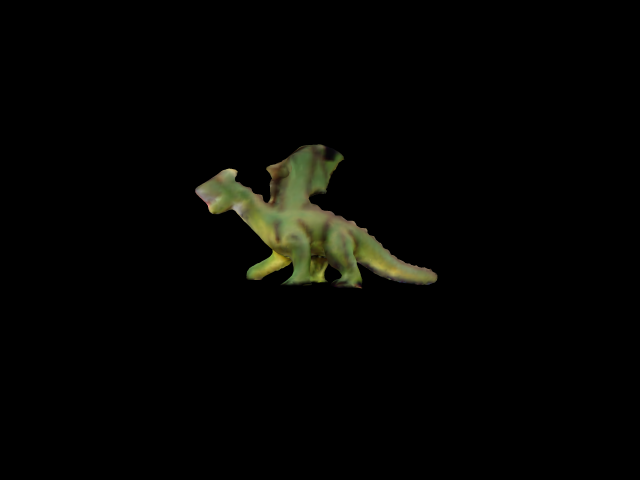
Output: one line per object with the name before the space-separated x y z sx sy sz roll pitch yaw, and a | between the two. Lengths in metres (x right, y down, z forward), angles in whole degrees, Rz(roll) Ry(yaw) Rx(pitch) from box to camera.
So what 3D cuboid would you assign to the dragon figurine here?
dragon figurine | 0.003 -0.043 0.850 0.410 0.244 0.121 2 -7 -18
